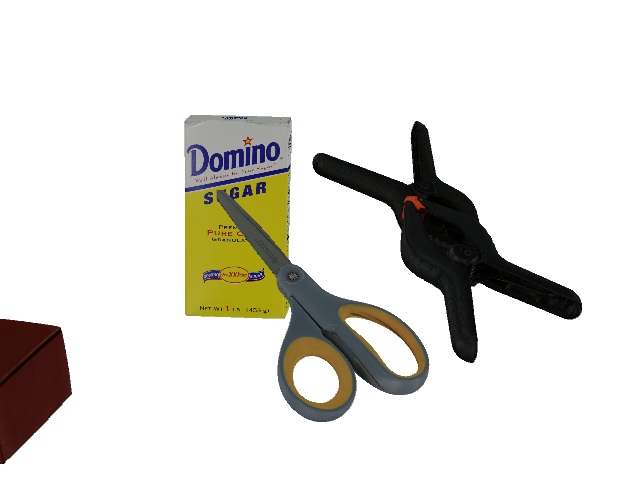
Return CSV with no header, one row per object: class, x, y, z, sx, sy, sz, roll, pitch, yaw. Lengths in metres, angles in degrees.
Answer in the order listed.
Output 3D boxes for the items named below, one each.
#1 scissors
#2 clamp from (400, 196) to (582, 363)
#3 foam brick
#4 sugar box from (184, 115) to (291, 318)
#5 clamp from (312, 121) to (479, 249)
scissors,-0.025,0.040,0.654,0.202,0.016,0.096,33,55,27
clamp,0.129,0.023,0.870,0.120,0.039,0.171,-7,47,-25
foam brick,-0.200,0.091,0.665,0.053,0.051,0.078,7,29,21
sugar box,-0.073,-0.021,0.945,0.093,0.176,0.048,1,14,2
clamp,0.099,-0.049,1.189,0.164,0.210,0.036,-15,-37,-28
